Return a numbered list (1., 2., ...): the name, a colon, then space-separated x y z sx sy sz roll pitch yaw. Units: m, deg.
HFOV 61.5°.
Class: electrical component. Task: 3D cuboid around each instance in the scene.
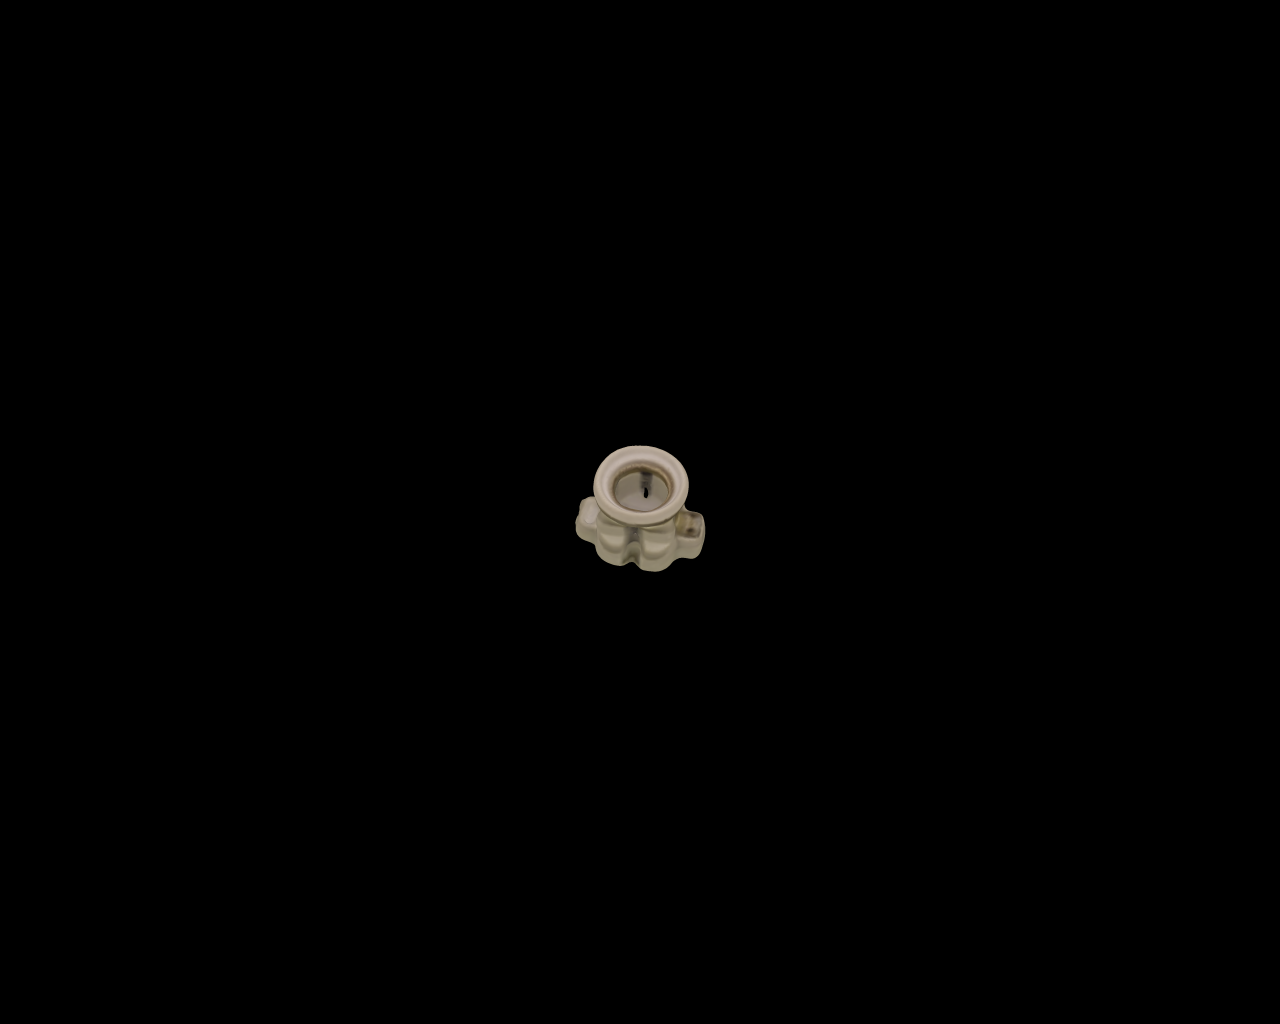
1. electrical component: 0.001 -0.003 0.650 0.078 0.058 0.056 10 -36 8
